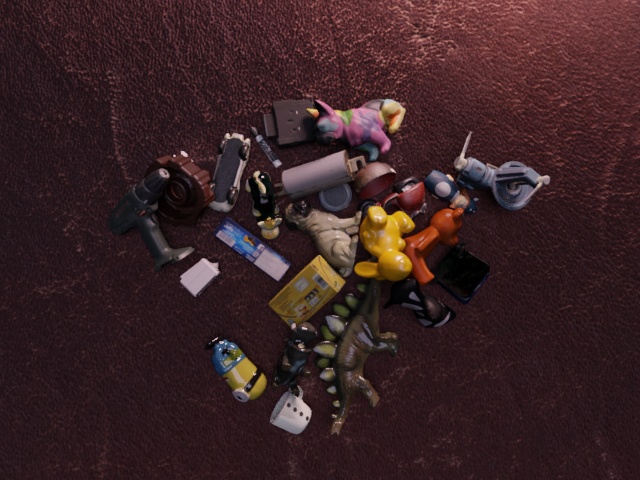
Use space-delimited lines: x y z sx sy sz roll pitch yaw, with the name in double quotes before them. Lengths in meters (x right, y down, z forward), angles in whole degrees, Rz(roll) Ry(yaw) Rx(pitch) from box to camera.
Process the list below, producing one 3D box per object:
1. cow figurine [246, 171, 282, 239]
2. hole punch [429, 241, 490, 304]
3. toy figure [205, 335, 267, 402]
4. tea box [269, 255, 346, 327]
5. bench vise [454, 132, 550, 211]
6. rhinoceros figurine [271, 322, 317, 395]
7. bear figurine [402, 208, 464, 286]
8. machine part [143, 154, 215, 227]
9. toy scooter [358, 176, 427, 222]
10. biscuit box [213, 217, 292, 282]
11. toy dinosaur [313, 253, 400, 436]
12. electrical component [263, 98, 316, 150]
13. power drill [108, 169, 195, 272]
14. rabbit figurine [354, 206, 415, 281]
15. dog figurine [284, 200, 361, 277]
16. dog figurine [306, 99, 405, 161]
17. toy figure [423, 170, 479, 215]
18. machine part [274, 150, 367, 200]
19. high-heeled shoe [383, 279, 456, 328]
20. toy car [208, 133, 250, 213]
"cow figurine" -0.133 -0.085 1.328 0.068 0.098 0.167 -16 88 -10
"hole punch" 0.360 0.089 1.362 0.116 0.092 0.142 38 89 29
"toy figure" -0.205 0.313 1.316 0.089 0.082 0.180 -34 87 -2
"tea box" -0.032 0.129 1.302 0.098 0.068 0.169 47 119 -1
"bench vise" 0.448 -0.150 1.302 0.223 0.241 0.129 38 82 -17
"rhinoceros figurine" -0.059 0.283 1.293 0.073 0.112 0.190 18 119 -12
"bear figurine" 0.287 0.011 1.340 0.196 0.120 0.132 -31 93 -9
"machine part" -0.344 -0.120 1.301 0.180 0.056 0.179 8 117 16
"toy scooter" 0.198 -0.069 1.357 0.184 0.075 0.135 -29 91 -1
"biscuit box" -0.167 0.024 1.338 0.203 0.063 0.059 36 87 -1
"toy dinosaur" 0.094 0.242 1.325 0.199 0.105 0.471 20 76 2
"electrical component" -0.074 -0.292 1.359 0.134 0.058 0.115 -10 86 -4
"power drill" -0.393 -0.036 1.281 0.232 0.086 0.207 -27 106 29
"rabbit figurine" 0.149 0.029 1.252 0.122 0.173 0.162 15 128 -38
"dog figurine" -0.003 -0.004 1.321 0.191 0.121 0.172 7 59 2
"dog figurine" 0.080 -0.296 1.317 0.219 0.108 0.191 26 81 -16
"toy figure" 0.337 -0.115 1.375 0.154 0.064 0.058 37 50 1
"machine part" -0.004 -0.159 1.319 0.243 0.079 0.079 -16 89 20
"high-heeled shoe" 0.265 0.143 1.290 0.248 0.145 0.086 9 55 -28
"toy car" -0.230 -0.170 1.347 0.074 0.056 0.201 15 86 4
